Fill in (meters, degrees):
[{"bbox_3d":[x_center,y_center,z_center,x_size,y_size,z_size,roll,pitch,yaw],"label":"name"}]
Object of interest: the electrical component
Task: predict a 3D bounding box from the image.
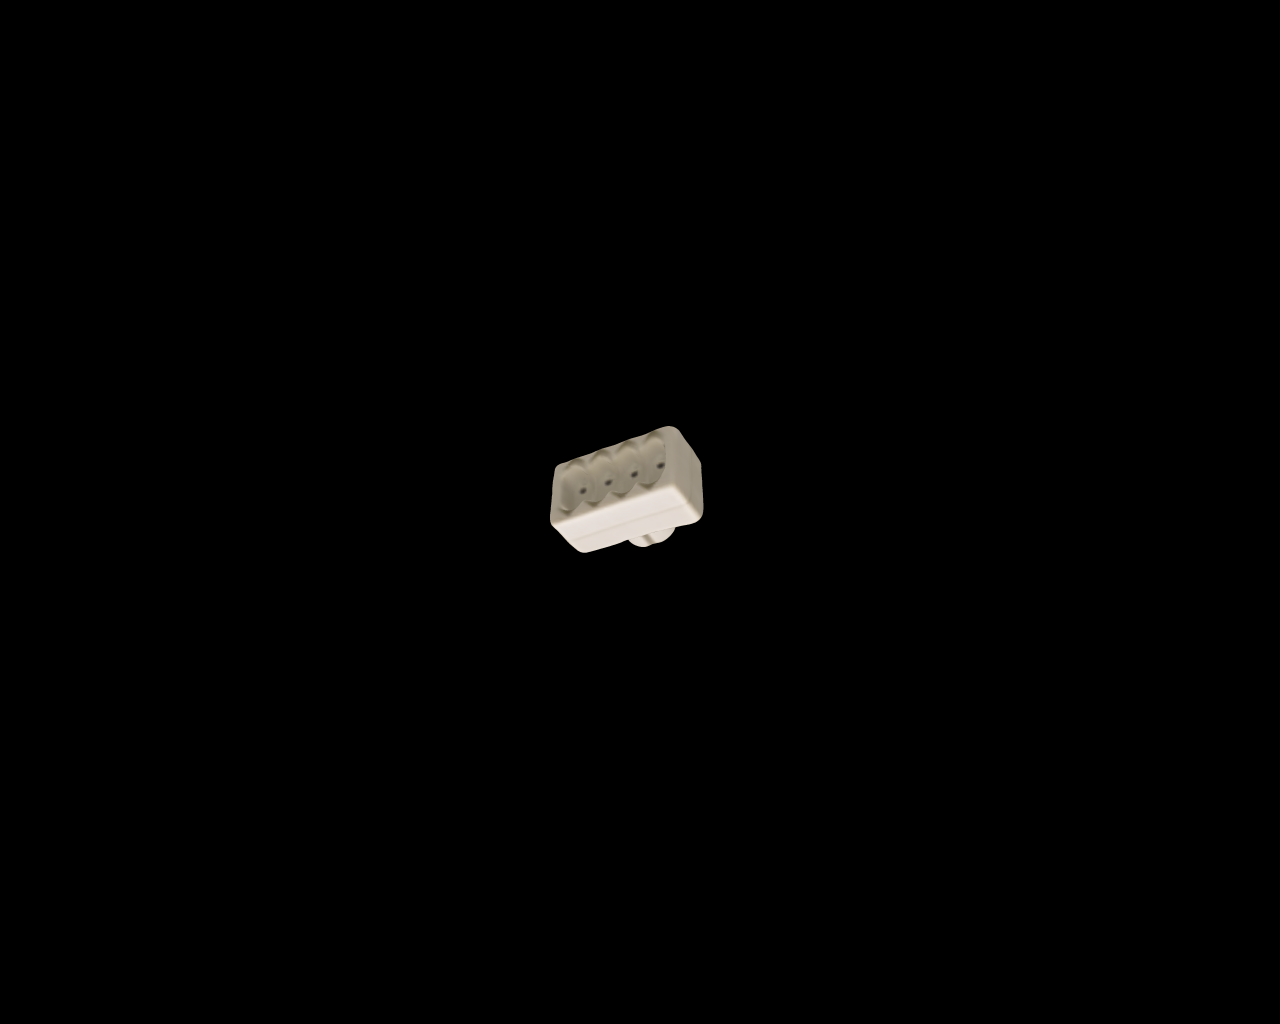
[{"bbox_3d":[0.001,-0.003,0.650,0.083,0.047,0.075,-17,-40,22],"label":"electrical component"}]
